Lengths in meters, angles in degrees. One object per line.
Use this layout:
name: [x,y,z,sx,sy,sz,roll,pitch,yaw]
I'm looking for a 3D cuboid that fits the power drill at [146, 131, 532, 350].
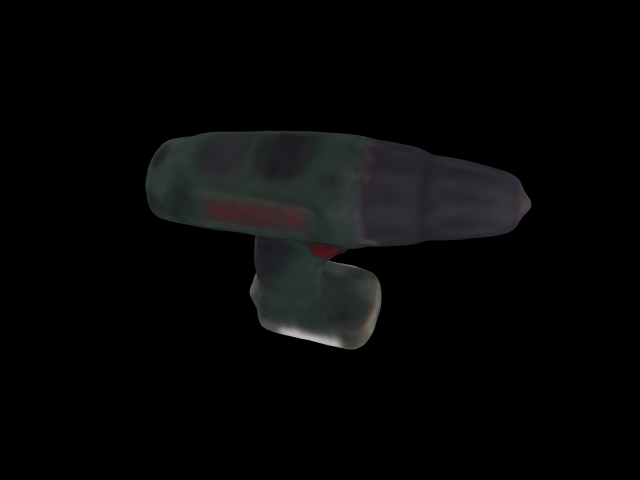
power drill: [0.004,0.001,0.400,0.229,0.208,0.075,11,60,7]
